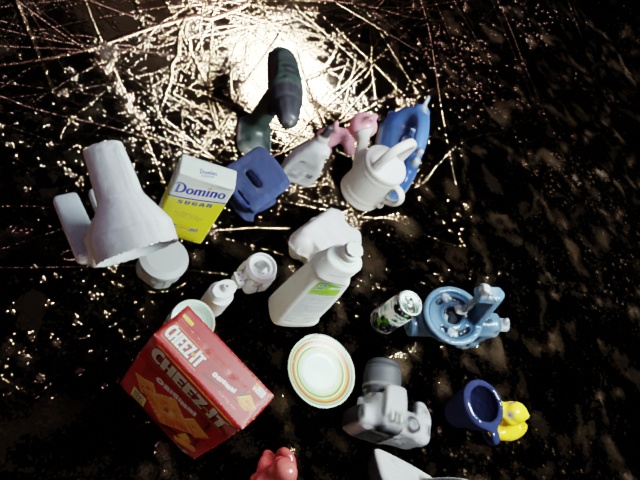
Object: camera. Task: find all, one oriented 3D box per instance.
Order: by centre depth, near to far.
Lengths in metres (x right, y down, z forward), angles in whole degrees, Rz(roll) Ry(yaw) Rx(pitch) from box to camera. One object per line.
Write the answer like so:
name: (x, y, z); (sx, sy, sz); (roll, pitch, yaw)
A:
camera: (0.125, 0.281, 1.002); (0.143, 0.100, 0.137); (22, 53, -18)

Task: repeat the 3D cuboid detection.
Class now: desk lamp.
desk lamp: (-0.313, -0.036, 0.858); (0.118, 0.213, 0.203); (-19, 73, -37)

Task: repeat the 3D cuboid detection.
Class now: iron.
iron: (0.207, -0.213, 1.322); (0.119, 0.141, 0.258); (22, 53, -18)

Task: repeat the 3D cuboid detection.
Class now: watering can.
watering can: (0.125, -0.156, 1.204); (0.173, 0.193, 0.101); (41, 50, -3)

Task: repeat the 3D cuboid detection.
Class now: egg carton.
egg carton: (0.010, 0.004, 1.120); (0.107, 0.069, 0.151); (48, 50, 3)

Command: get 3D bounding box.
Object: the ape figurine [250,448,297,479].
ape figurine: (-0.062, 0.348, 0.855); (0.078, 0.092, 0.076); (-13, 69, -35)

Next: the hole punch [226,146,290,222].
hole punch: (-0.126, -0.108, 1.092); (0.101, 0.091, 0.108); (-34, 83, -40)

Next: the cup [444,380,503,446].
cup: (0.284, 0.330, 1.071); (0.092, 0.094, 0.117); (-6, 66, -33)

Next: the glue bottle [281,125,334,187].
glue bottle: (-0.016, -0.173, 1.144); (0.078, 0.172, 0.037); (21, 54, -19)

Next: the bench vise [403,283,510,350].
bench vise: (0.296, 0.134, 1.114); (0.208, 0.219, 0.121); (-6, 66, -33)

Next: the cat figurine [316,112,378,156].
cat figurine: (0.072, -0.247, 1.277); (0.128, 0.117, 0.067); (-5, 65, -33)

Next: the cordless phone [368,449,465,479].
cordless phone: (0.168, 0.385, 0.910); (0.148, 0.184, 0.094); (29, 51, -12)

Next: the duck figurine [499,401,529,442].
duck figurine: (0.370, 0.346, 1.118); (0.105, 0.086, 0.077); (31, 51, -11)

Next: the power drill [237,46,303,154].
power drill: (-0.094, -0.257, 1.125); (0.076, 0.208, 0.229); (13, 57, -24)
